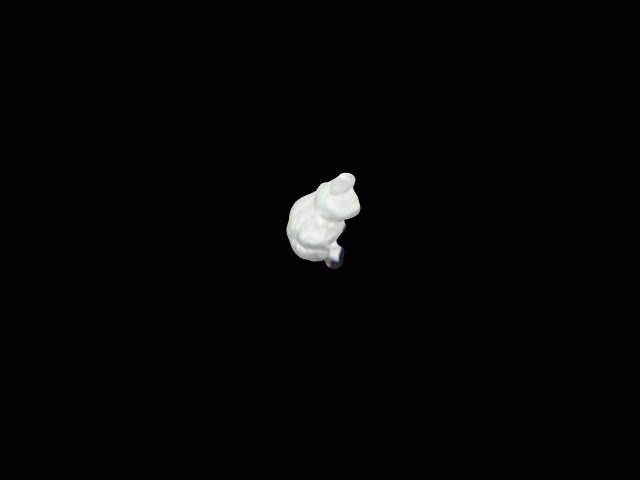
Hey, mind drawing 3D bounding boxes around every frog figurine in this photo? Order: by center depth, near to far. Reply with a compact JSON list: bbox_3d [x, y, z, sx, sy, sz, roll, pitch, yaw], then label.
[{"bbox_3d":[0.003,-0.043,0.850,0.123,0.140,0.156,20,-30,12],"label":"frog figurine"}]
